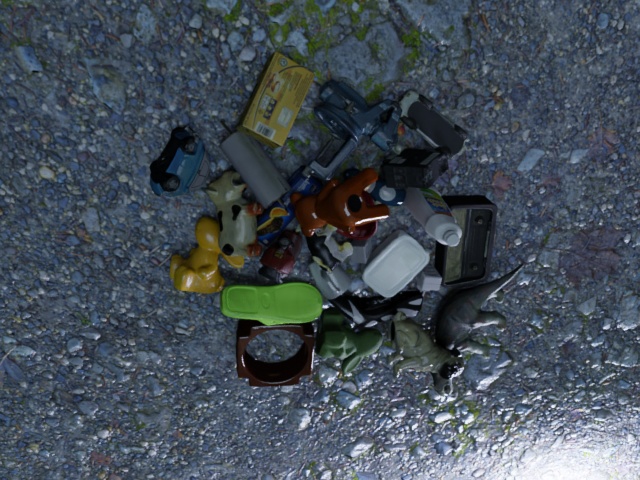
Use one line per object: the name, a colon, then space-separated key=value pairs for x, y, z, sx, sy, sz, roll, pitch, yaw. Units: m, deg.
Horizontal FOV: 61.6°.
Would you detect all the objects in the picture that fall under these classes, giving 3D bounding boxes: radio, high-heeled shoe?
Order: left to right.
high-heeled shoe: x=0.152 y=0.154 z=1.397 sx=0.248 sy=0.086 sz=0.145 roll=26 pitch=106 yaw=-25
radio: x=0.366 y=0.002 z=1.355 sx=0.131 sy=0.073 sz=0.229 roll=-5 pitch=117 yaw=-6

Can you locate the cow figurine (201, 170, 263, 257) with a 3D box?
cow figurine: x=-0.195 y=-0.059 z=1.201 sx=0.127 sy=0.085 sz=0.194 roll=1 pitch=96 yaw=8

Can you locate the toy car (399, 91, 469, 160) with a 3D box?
toy car: x=0.256 y=-0.258 z=1.220 sx=0.201 sy=0.056 sz=0.073 roll=33 pitch=101 yaw=-23

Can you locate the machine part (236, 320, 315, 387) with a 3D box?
machine part: x=-0.119 y=0.282 z=1.412 sx=0.201 sy=0.087 sz=0.200 roll=0 pitch=116 yaw=-7

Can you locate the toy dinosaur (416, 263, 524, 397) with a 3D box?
toy dinosaur: x=0.383 y=0.217 z=1.448 sx=0.192 sy=0.131 sz=0.404 roll=12 pitch=108 yaw=-15

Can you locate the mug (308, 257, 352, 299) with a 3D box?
mug: x=0.017 y=0.088 z=1.330 sx=0.081 sy=0.109 sz=0.107 roll=-34 pitch=103 yaw=15

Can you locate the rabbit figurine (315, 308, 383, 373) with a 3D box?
rabbit figurine: x=0.079 y=0.277 z=1.421 sx=0.170 sy=0.121 sz=0.159 roll=7 pitch=122 yaw=-9

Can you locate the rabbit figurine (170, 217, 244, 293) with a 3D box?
rabbit figurine: x=-0.259 y=0.035 z=1.255 sx=0.162 sy=0.122 sz=0.173 roll=11 pitch=95 yaw=-17

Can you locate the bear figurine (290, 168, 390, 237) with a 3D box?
bear figurine: x=0.033 y=-0.072 z=1.157 sx=0.132 sy=0.196 sz=0.120 roll=-25 pitch=99 yaw=-30

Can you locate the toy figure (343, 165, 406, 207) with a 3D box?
toy figure: x=0.128 y=-0.127 z=1.266 sx=0.154 sy=0.058 sz=0.064 roll=21 pitch=73 yaw=-16

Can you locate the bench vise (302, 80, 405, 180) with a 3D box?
bench vise: x=0.059 y=-0.217 z=1.161 sx=0.223 sy=0.129 sz=0.240 roll=39 pitch=87 yaw=-16

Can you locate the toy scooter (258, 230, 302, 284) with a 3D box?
toy scooter: x=-0.086 y=0.033 z=1.263 sx=0.075 sy=0.184 sz=0.135 roll=26 pitch=86 yaw=4

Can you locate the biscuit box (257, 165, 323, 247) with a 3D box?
biscuit box: x=-0.082 y=-0.080 z=1.251 sx=0.062 sy=0.059 sz=0.202 roll=38 pitch=105 yaw=-23

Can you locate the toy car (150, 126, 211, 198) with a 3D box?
toy car: x=-0.293 y=-0.160 z=1.165 sx=0.103 sy=0.109 sz=0.161 roll=26 pitch=99 yaw=-43

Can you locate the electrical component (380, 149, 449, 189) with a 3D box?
electrical component: x=0.207 y=-0.162 z=1.216 sx=0.115 sy=0.134 sz=0.058 roll=-35 pitch=124 yaw=-41

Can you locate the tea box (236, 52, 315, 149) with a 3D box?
tea box: x=-0.093 y=-0.286 z=1.110 sx=0.098 sy=0.068 sz=0.169 roll=27 pitch=85 yaw=-21

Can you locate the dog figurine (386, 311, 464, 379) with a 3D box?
dog figurine: x=0.274 y=0.266 z=1.368 sx=0.191 sy=0.121 sz=0.172 roll=-1 pitch=113 yaw=-6

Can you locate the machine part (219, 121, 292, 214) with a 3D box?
machine part: x=-0.139 y=-0.156 z=1.165 sx=0.079 sy=0.079 sz=0.243 roll=-36 pitch=96 yaw=9

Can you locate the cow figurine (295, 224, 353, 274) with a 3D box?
cow figurine: x=-0.004 y=-0.004 z=1.270 sx=0.098 sy=0.068 sz=0.167 roll=-42 pitch=99 yaw=-34
